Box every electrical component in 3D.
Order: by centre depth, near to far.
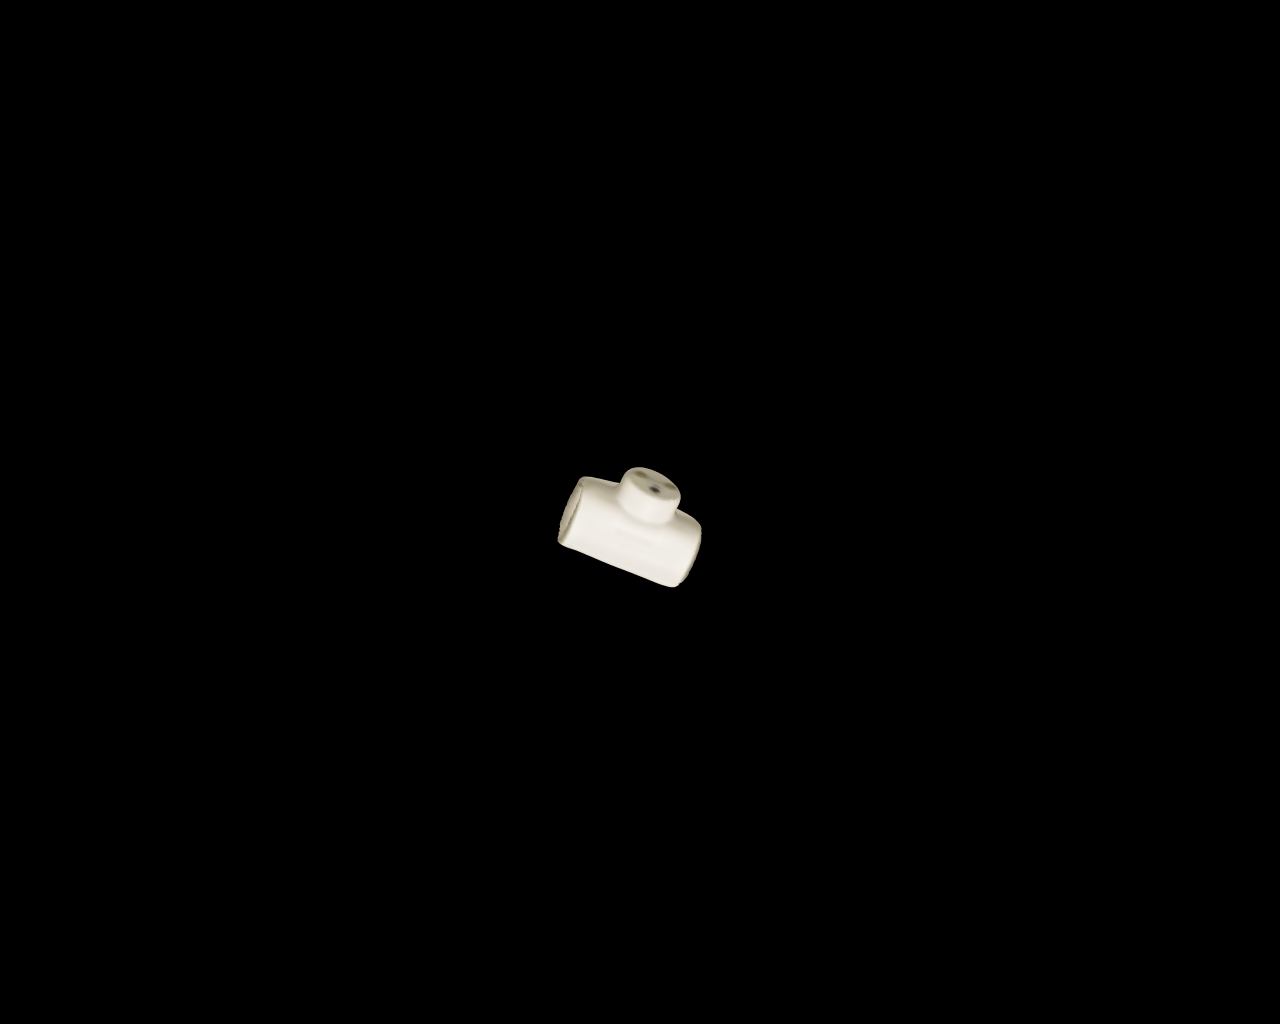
[{"bbox_3d":[0.001,-0.003,0.650,0.077,0.079,0.043,22,25,-10],"label":"electrical component"}]
